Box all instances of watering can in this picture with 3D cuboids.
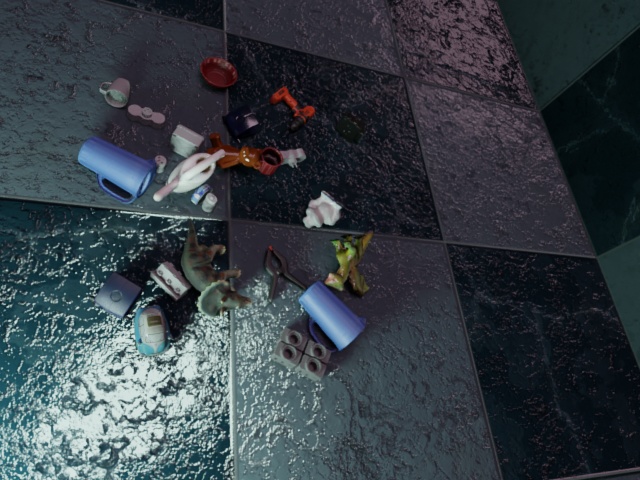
[{"bbox_3d":[-0.482,-0.220,1.825,0.354,0.222,0.103,-44,105,-36],"label":"watering can"}]

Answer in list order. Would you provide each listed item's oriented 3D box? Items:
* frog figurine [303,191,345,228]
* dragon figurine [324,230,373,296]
[{"bbox_3d":[0.006,-0.105,2.090,0.136,0.123,0.160,40,88,-11],"label":"frog figurine"},{"bbox_3d":[0.140,0.099,2.022,0.413,0.121,0.242,-14,94,-54],"label":"dragon figurine"}]
